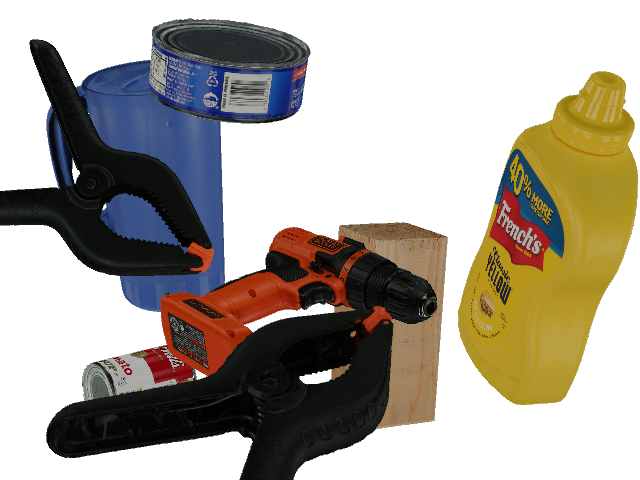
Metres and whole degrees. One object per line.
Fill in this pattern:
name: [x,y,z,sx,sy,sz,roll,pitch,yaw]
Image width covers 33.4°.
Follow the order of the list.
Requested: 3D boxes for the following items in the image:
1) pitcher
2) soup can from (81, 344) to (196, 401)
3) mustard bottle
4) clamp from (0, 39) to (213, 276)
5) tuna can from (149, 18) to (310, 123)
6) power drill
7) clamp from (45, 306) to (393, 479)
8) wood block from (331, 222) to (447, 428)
pitcher: [-0.170,-0.053,1.076,0.149,0.243,0.144,10,26,27]
soup can: [-0.192,0.152,1.132,0.102,0.068,0.069,-10,7,-40]
mustard bottle: [0.129,-0.006,0.591,0.058,0.192,0.096,0,38,-16]
clamp: [-0.167,-0.046,0.775,0.210,0.164,0.036,24,-19,-2]
tuna can: [-0.050,-0.093,0.581,0.086,0.034,0.086,7,25,-4]
power drill: [-0.022,0.055,0.884,0.187,0.057,0.185,-24,29,-37]
clamp: [-0.020,0.083,0.475,0.171,0.039,0.120,-24,49,-30]
wood block: [0.072,0.090,1.168,0.090,0.206,0.091,-3,13,-27]
